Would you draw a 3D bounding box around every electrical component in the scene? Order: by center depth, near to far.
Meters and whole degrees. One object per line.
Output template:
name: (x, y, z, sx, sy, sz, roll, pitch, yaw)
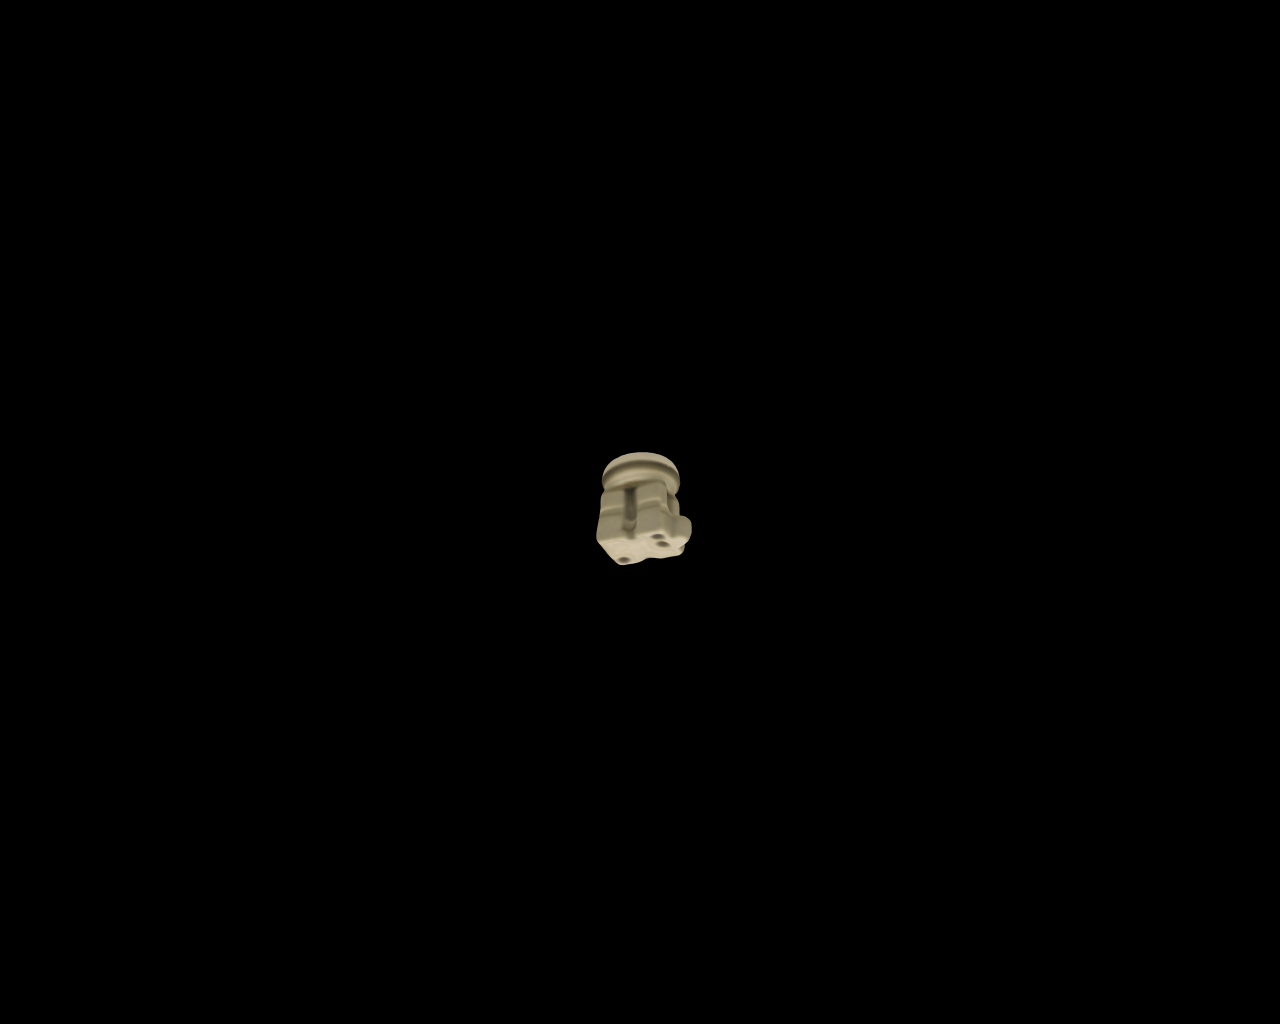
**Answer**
electrical component: (0.001, -0.003, 0.650, 0.066, 0.055, 0.048, -11, -32, 18)
